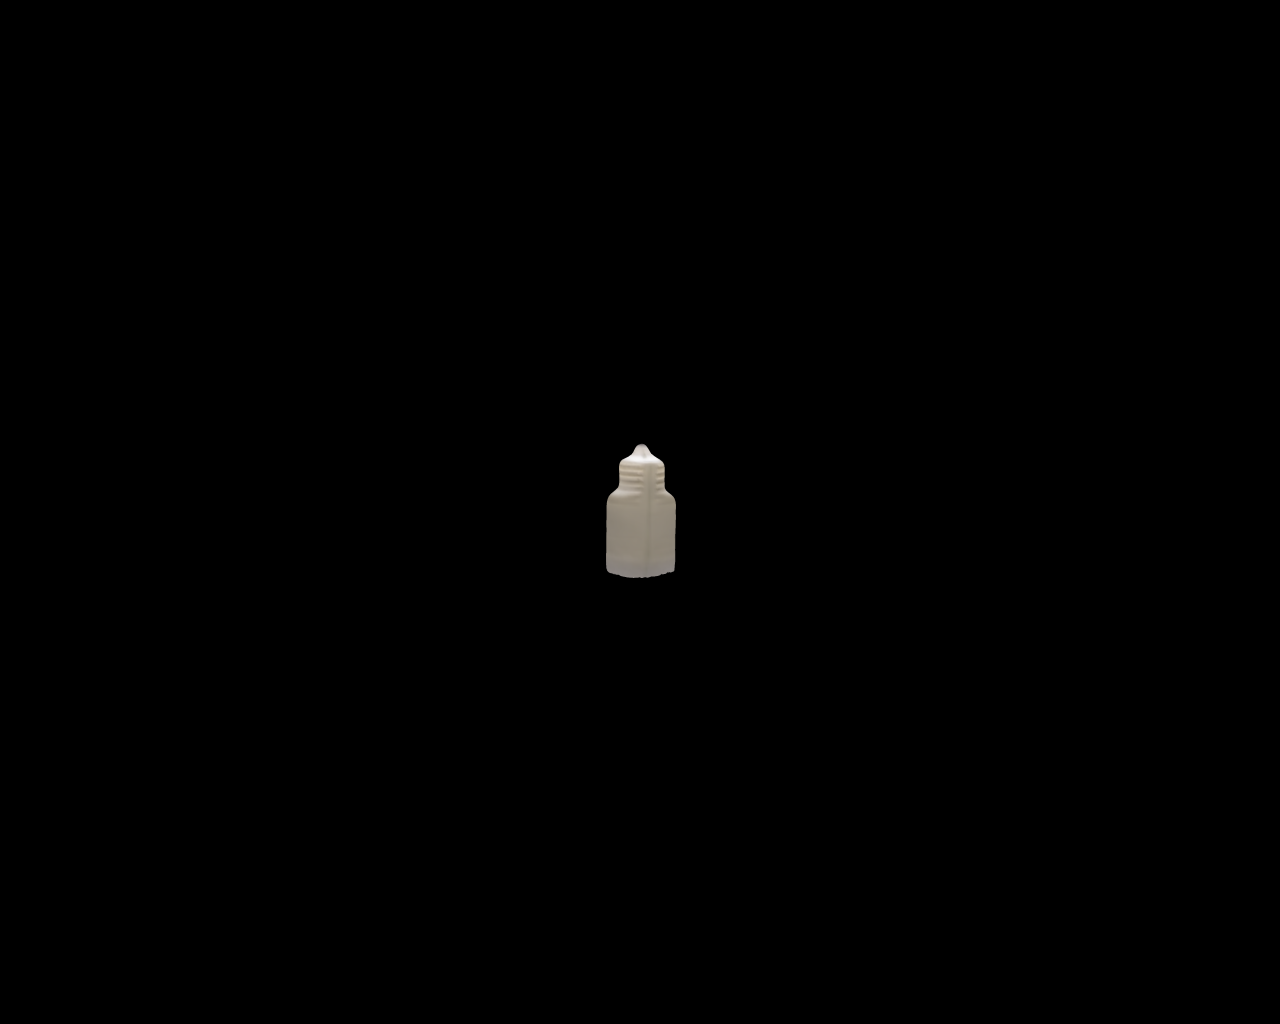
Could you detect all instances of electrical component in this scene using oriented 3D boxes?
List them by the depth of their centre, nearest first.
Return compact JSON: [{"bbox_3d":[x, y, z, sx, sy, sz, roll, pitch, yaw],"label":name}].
[{"bbox_3d":[0.001,-0.003,0.650,0.043,0.080,0.043,0,7,0],"label":"electrical component"}]
